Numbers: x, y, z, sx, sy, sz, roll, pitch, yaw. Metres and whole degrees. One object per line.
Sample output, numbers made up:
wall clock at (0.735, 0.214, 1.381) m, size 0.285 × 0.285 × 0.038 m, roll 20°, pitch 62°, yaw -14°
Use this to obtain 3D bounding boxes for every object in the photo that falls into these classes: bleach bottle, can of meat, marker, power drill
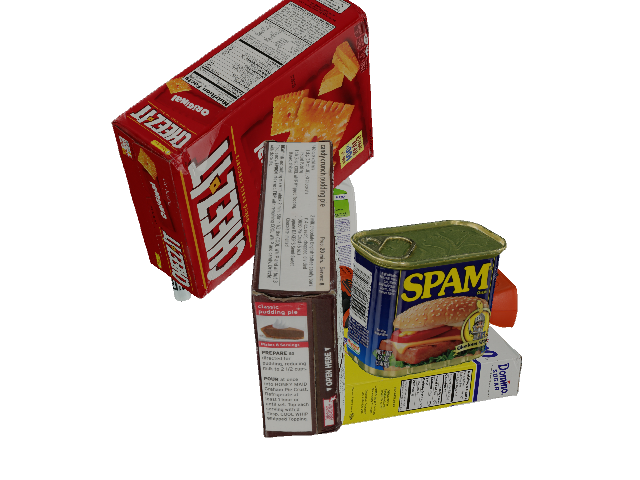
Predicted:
bleach bottle at (0.006, -0.029, 1.312) m, size 0.102 × 0.251 × 0.068 m, roll -8°, pitch 21°, yaw -31°
can of meat at (0.068, 0.038, 0.708) m, size 0.101 × 0.084 × 0.058 m, roll -7°, pitch 24°, yaw -28°
marker at (-0.166, 0.014, 1.205) m, size 0.020 × 0.121 × 0.020 m, roll -6°, pitch 31°, yaw 3°
power drill at (0.107, 0.069, 1.118) m, size 0.187 × 0.057 × 0.184 m, roll -7°, pitch 27°, yaw -16°

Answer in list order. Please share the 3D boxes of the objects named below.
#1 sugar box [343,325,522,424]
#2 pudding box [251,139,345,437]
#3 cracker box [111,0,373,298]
sugar box at (0.071, 0.105, 0.903) m, size 0.176 × 0.048 × 0.093 m, roll -9°, pitch 27°, yaw -19°
pudding box at (-0.010, 0.020, 0.495) m, size 0.039 × 0.090 × 0.113 m, roll -3°, pitch 39°, yaw 0°
cracker box at (-0.050, -0.079, 0.851) m, size 0.072 × 0.164 × 0.213 m, roll 33°, pitch 60°, yaw 28°
